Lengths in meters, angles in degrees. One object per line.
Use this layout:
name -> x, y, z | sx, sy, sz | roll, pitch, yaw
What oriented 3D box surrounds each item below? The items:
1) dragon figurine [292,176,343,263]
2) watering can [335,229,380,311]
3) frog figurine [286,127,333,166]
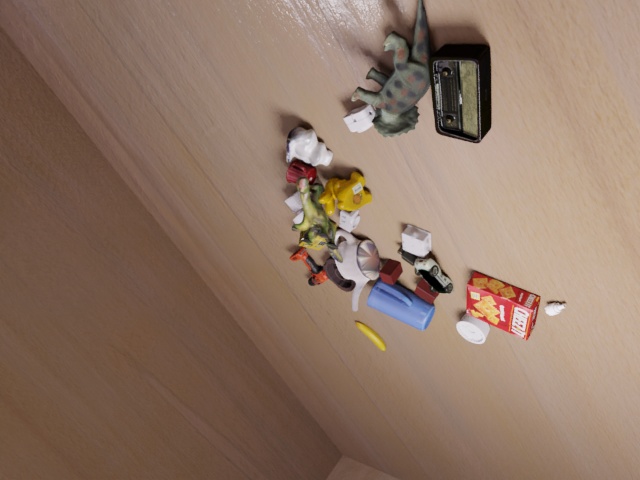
dragon figurine -> 0.006, -0.094, 1.859 | 0.122, 0.247, 0.403 | -5, 153, 22
watering can -> 0.147, 0.119, 2.008 | 0.223, 0.105, 0.346 | -7, 102, 55
frog figurine -> -0.034, -0.320, 1.765 | 0.159, 0.126, 0.134 | 4, 133, -2
